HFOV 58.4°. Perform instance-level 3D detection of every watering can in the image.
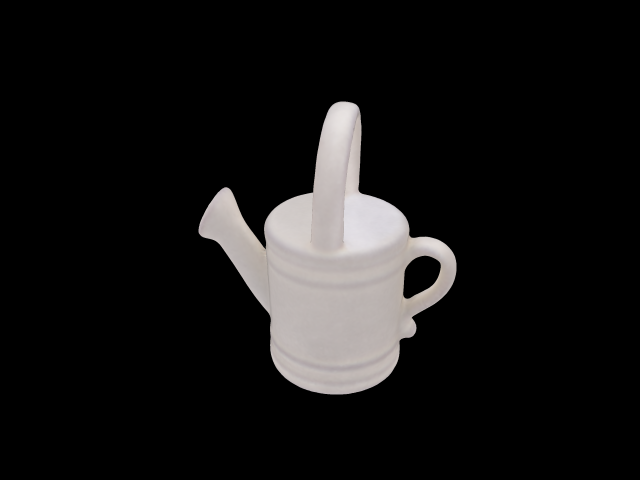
[{"bbox_3d":[0.003,0.003,0.398,0.173,0.194,0.100,-5,30,-8],"label":"watering can"}]
